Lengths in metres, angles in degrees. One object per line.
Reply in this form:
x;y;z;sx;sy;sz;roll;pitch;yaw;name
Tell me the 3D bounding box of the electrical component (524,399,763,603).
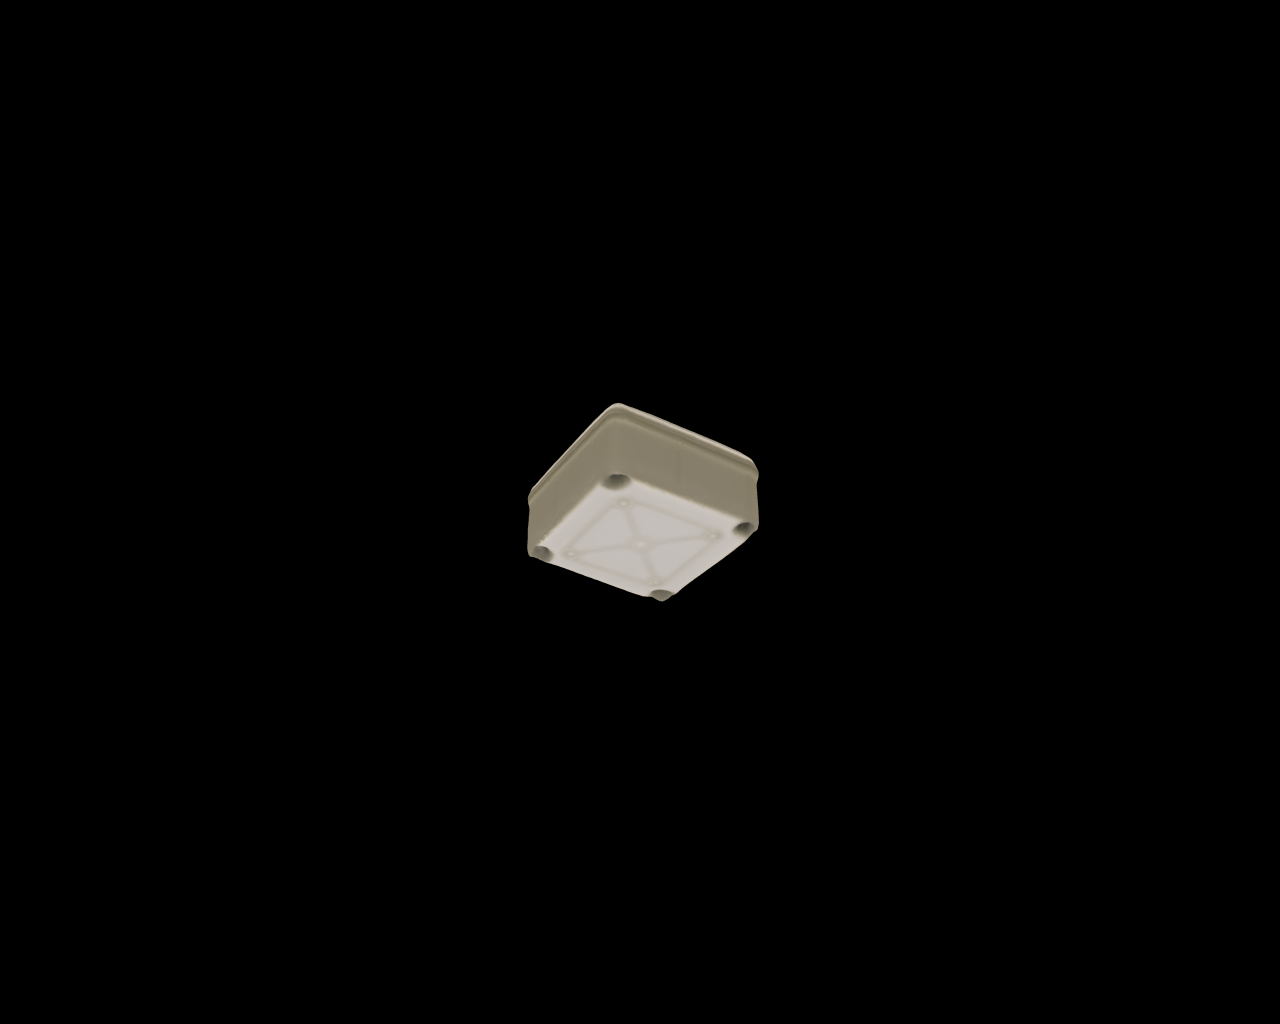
0.001;-0.003;0.650;0.109;0.056;0.108;21;-40;-26;electrical component
